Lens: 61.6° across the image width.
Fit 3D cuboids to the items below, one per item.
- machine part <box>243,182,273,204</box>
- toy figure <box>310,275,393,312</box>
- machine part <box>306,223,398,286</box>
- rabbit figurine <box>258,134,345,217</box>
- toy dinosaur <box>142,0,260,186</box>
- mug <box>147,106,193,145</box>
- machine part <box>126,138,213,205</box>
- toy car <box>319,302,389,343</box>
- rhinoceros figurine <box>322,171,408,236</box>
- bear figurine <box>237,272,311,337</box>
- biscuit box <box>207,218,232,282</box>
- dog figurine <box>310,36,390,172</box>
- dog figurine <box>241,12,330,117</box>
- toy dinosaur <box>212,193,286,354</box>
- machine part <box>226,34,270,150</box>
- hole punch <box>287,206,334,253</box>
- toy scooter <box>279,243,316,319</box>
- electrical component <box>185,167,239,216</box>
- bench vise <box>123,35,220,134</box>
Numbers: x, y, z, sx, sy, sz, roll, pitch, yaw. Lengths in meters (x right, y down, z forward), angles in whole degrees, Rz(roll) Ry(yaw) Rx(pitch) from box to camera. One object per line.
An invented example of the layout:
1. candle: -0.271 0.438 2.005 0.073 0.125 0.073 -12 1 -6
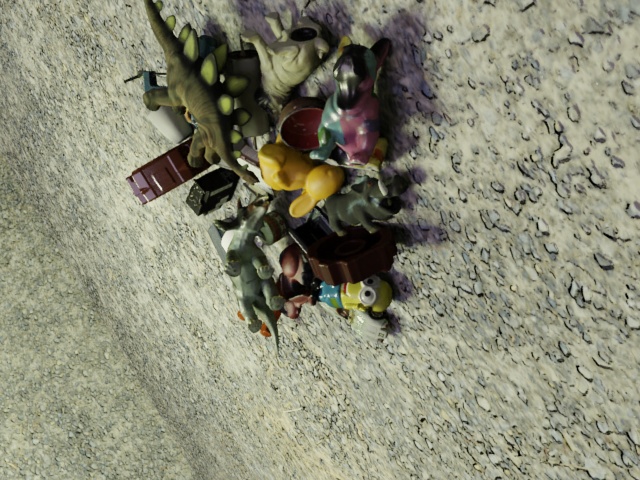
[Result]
1. machine part: -0.158 -0.098 1.332 0.084 0.039 0.138 34 136 15
2. toy figure: 0.071 0.112 1.169 0.180 0.089 0.082 -3 86 36
3. machine part: 0.063 0.027 1.058 0.180 0.179 0.056 7 123 46
4. rabbit figurine: -0.034 -0.127 1.112 0.173 0.122 0.162 18 124 16
5. toy dinosaur: -0.253 -0.314 1.085 0.198 0.105 0.471 -33 95 31
6. mug: -0.395 -0.302 1.416 0.107 0.081 0.109 51 138 -8
7. machine part: -0.369 -0.180 1.344 0.201 0.201 0.087 -28 104 9
8. toy car: 0.075 0.162 1.239 0.202 0.056 0.073 35 138 28
9. rhinoceros figurine: 0.090 -0.074 1.037 0.190 0.073 0.112 -15 103 44
10. bear figurine: -0.112 0.166 1.401 0.120 0.132 0.196 40 151 -17
11. biscuit box: -0.235 0.043 1.471 0.063 0.059 0.202 -41 72 52
12. dog figurine: 0.067 -0.235 0.931 0.109 0.191 0.219 13 97 22
13. dog figurine: -0.051 -0.312 1.025 0.173 0.121 0.190 34 151 33
14. toy dinosaur: -0.166 0.081 1.290 0.192 0.131 0.404 -114 16 -53
15. machine part: -0.153 -0.309 1.141 0.079 0.079 0.242 23 132 37
16. hole punch: -0.002 -0.004 1.197 0.142 0.092 0.115 46 176 10
17. toy scooter: -0.045 0.098 1.266 0.135 0.075 0.183 1 88 61
18. electrical component: -0.281 -0.122 1.388 0.058 0.115 0.134 51 141 12
19. bench vise: -0.309 -0.347 1.221 0.241 0.129 0.223 8 112 18
